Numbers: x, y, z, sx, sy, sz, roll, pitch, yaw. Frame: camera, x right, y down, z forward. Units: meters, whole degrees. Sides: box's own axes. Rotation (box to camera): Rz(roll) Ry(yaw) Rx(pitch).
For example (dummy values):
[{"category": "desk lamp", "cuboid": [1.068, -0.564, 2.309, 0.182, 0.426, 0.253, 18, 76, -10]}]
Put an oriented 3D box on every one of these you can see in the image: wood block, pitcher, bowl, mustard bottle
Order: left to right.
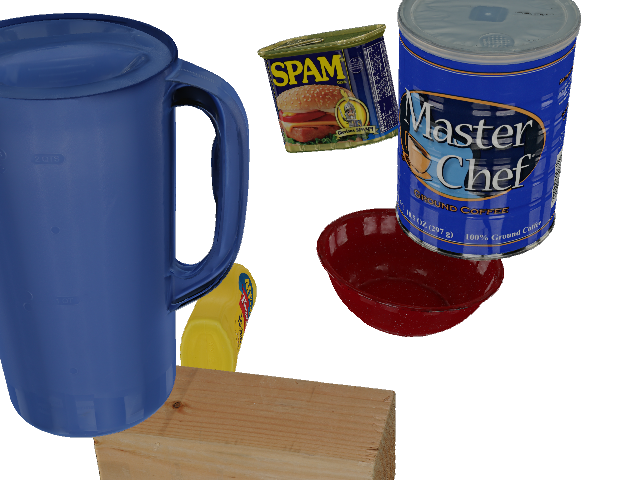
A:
[{"category": "pitcher", "cuboid": [-0.136, -0.004, 0.640, 0.144, 0.243, 0.149, -22, 38, -33]}, {"category": "mustard bottle", "cuboid": [-0.106, 0.079, 1.170, 0.058, 0.096, 0.191, 1, 27, 6]}, {"category": "wood block", "cuboid": [-0.052, 0.160, 0.798, 0.206, 0.090, 0.090, 5, 31, 13]}, {"category": "bowl", "cuboid": [0.074, 0.035, 0.923, 0.162, 0.055, 0.162, 5, 31, -3]}]

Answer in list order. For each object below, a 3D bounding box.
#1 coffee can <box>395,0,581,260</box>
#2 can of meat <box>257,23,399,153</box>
[{"category": "coffee can", "cuboid": [0.097, -0.074, 0.643, 0.103, 0.140, 0.103, -2, 37, 1]}, {"category": "can of meat", "cuboid": [0.009, -0.117, 0.831, 0.102, 0.084, 0.057, 0, 21, 37]}]
